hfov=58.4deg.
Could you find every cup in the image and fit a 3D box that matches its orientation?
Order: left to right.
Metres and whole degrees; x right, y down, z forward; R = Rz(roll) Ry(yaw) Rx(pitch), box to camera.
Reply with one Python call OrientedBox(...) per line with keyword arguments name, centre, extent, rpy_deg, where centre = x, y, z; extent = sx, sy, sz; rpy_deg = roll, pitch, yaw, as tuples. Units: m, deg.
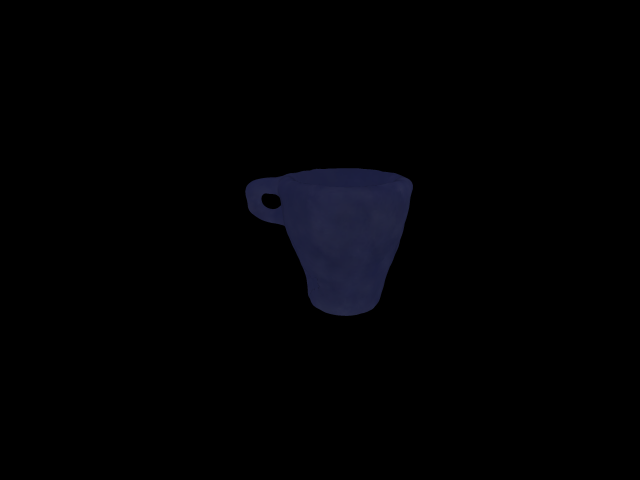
OrientedBox(name="cup", centre=(0.004, 0.001, 0.400), extent=(0.117, 0.095, 0.092), rpy_deg=(4, 15, 14))
